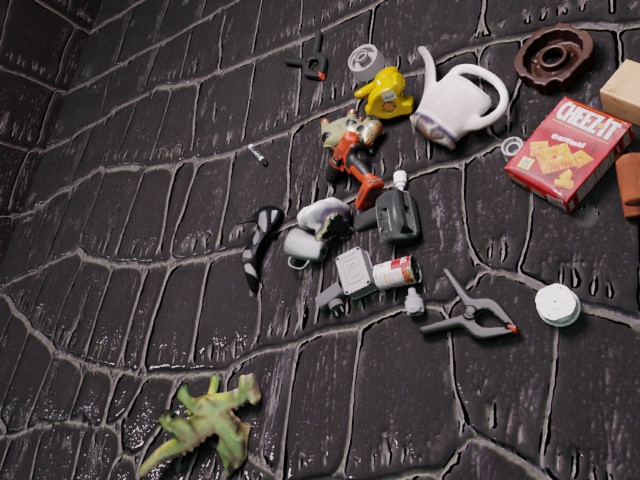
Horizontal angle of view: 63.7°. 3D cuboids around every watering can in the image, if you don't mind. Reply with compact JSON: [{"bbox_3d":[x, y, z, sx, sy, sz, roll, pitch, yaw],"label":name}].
[{"bbox_3d":[0.323,-0.372,1.345,0.223,0.102,0.353,-49,51,5],"label":"watering can"}]

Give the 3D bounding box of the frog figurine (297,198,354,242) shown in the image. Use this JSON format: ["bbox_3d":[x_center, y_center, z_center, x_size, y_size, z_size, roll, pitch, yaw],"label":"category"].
[{"bbox_3d":[0.004,-0.071,1.411,0.138,0.120,0.162,-26,39,-18],"label":"frog figurine"}]

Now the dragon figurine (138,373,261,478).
[{"bbox_3d":[-0.294,0.510,1.341,0.245,0.121,0.411,31,88,32],"label":"dragon figurine"}]
